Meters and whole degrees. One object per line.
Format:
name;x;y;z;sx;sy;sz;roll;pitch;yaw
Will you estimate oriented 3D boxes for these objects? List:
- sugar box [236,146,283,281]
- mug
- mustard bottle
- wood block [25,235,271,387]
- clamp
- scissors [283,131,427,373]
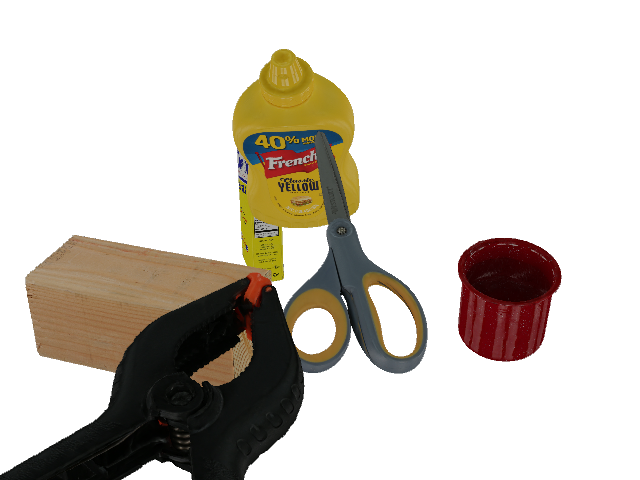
sugar box;-0.076;-0.045;1.324;0.048;0.176;0.093;-9;25;-11
mug;0.167;0.050;0.997;0.093;0.081;0.117;-12;41;-13
mustard bottle;-0.020;-0.083;0.855;0.096;0.058;0.191;-1;-32;4
wood block;-0.155;0.068;0.985;0.206;0.091;0.090;10;32;18
clamp;-0.048;0.080;0.422;0.120;0.039;0.171;25;48;18
scissors;-0.001;0.009;0.676;0.096;0.202;0.016;-20;-39;-14
